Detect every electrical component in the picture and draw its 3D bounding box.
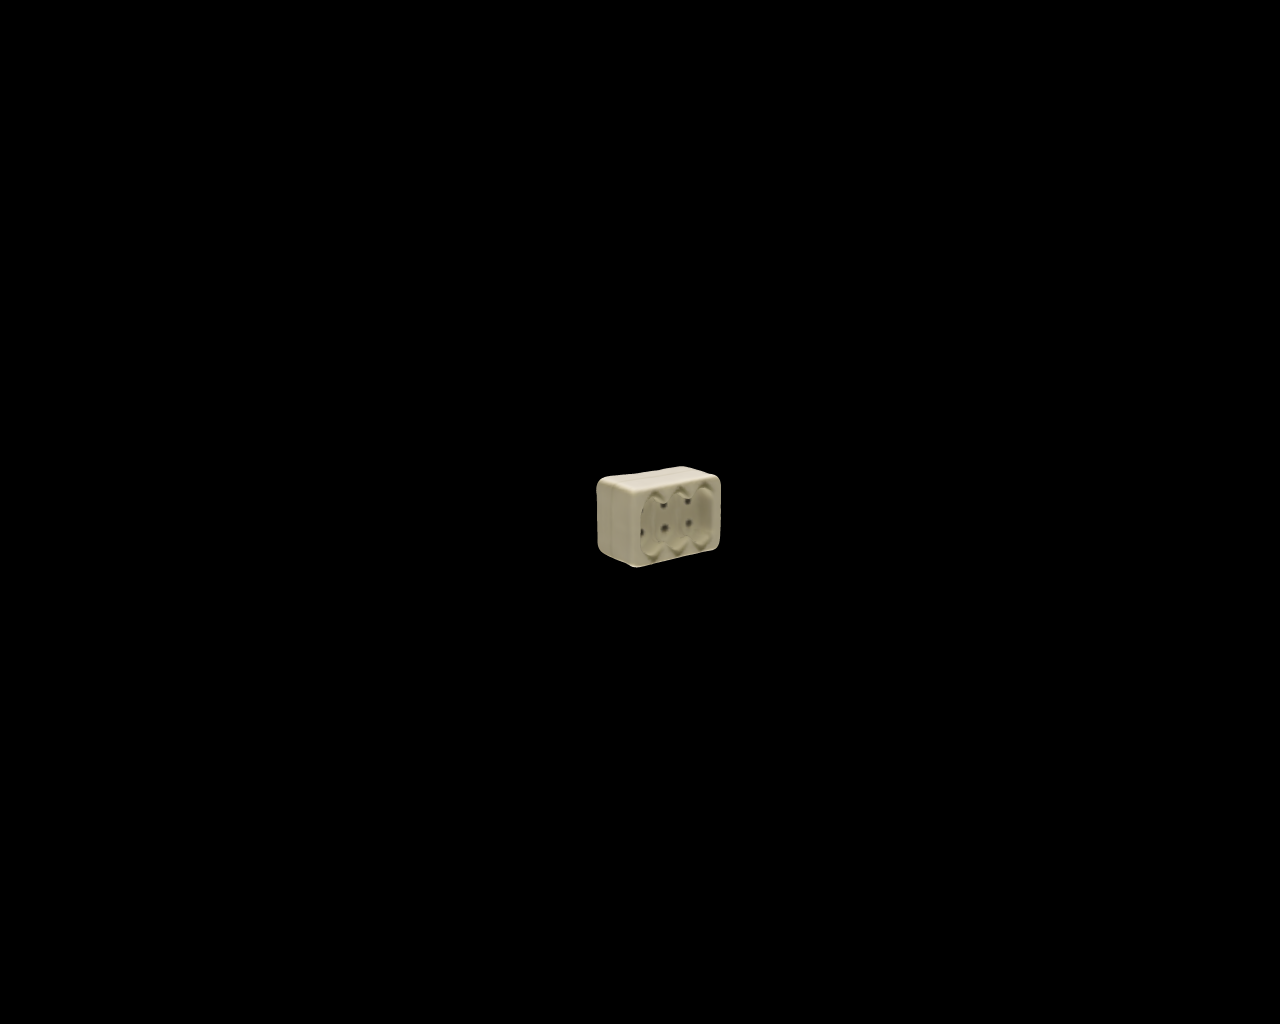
[{"bbox_3d":[0.001,-0.003,0.650,0.066,0.047,0.077,-10,18,-33],"label":"electrical component"}]
